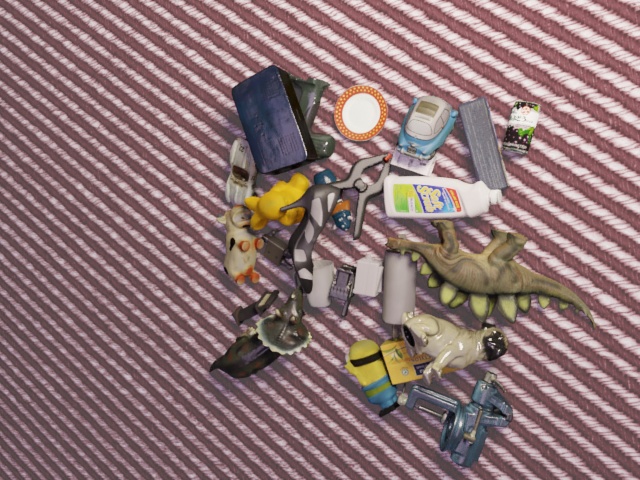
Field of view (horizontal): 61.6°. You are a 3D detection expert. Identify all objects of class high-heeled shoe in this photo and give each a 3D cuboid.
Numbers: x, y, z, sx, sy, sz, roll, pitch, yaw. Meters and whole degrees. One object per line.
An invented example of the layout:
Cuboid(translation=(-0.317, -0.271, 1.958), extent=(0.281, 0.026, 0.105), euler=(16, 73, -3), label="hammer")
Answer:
Cuboid(translation=(-0.003, -0.004, 1.227), extent=(0.145, 0.086, 0.248), euler=(-15, 111, -4), label="high-heeled shoe")

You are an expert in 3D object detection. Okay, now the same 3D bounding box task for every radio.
Cuboid(translation=(-0.107, -0.268, 1.239), extent=(0.131, 0.073, 0.229), euler=(-20, 87, 18), label="radio")

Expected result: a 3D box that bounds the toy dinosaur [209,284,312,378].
Cuboid(translation=(-0.161, 0.272, 1.324), extent=(0.405, 0.192, 0.131), euler=(-37, 80, 18), label="toy dinosaur")

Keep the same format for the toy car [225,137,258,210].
Cuboid(translation=(-0.193, -0.160, 1.345), extent=(0.074, 0.056, 0.201), euler=(26, 125, 16), label="toy car")

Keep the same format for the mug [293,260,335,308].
Cuboid(translation=(-0.014, 0.110, 1.317), extent=(0.110, 0.081, 0.107), euler=(-5, 100, 21), label="mug")

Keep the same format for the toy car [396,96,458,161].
Cuboid(translation=(0.227, -0.255, 1.156), extent=(0.109, 0.102, 0.161), euler=(25, 66, 20), label="toy car")

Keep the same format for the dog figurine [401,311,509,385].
Cuboid(translation=(0.287, 0.201, 1.150), extent=(0.191, 0.121, 0.172), euler=(-23, 82, -15), label="dog figurine")

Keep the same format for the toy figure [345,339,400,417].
Cuboid(translation=(0.131, 0.324, 1.282), extent=(0.089, 0.082, 0.180), euler=(-33, 79, 8), label="toy figure")

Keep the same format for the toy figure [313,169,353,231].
Cuboid(translation=(0.037, -0.095, 1.289), extent=(0.064, 0.058, 0.154), euler=(-26, 90, 56), label="toy figure")

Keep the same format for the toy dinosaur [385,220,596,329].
Cuboid(translation=(0.368, 0.073, 1.156), extent=(0.472, 0.105, 0.198), euler=(13, 98, 9), label="toy dinosaur")

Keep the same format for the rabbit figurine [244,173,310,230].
Cuboid(translation=(-0.101, -0.088, 1.281), extent=(0.162, 0.173, 0.121), euler=(-12, 95, 16), label="rabbit figurine")

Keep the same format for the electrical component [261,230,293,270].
Cuboid(translation=(-0.102, 0.021, 1.360), extent=(0.102, 0.045, 0.078), euler=(29, 132, 18), label="electrical component")

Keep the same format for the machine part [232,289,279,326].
Cuboid(translation=(-0.166, 0.174, 1.384), extent=(0.139, 0.084, 0.039), euler=(-29, 110, 28), label="machine part")

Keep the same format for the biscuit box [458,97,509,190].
Cuboid(translation=(0.355, -0.204, 1.163), extent=(0.063, 0.059, 0.202), euler=(-14, 90, 21), label="biscuit box")

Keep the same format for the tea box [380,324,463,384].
Cuboid(translation=(0.237, 0.263, 1.243), extent=(0.170, 0.068, 0.098), euler=(-20, 87, 19), label="tea box")

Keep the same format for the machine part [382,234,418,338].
Cuboid(translation=(0.185, 0.107, 1.244), extent=(0.079, 0.079, 0.243), euler=(4, 95, 20), label="machine part")

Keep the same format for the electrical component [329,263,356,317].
Cuboid(translation=(0.057, 0.121, 1.295), extent=(0.048, 0.075, 0.119), euler=(17, 103, 17), label="electrical component")

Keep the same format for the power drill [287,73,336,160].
Cuboid(translation=(-0.067, -0.294, 1.299), extent=(0.232, 0.086, 0.207), euler=(15, 95, 21), label="power drill")

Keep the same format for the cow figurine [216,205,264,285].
Cuboid(translation=(-0.206, 0.004, 1.368), extent=(0.127, 0.085, 0.194), euler=(25, 117, 41), label="cow figurine")

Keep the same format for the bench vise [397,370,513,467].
Cuboid(translation=(0.297, 0.379, 1.205), extent=(0.241, 0.129, 0.223), euler=(19, 103, 10), label="bench vise")
